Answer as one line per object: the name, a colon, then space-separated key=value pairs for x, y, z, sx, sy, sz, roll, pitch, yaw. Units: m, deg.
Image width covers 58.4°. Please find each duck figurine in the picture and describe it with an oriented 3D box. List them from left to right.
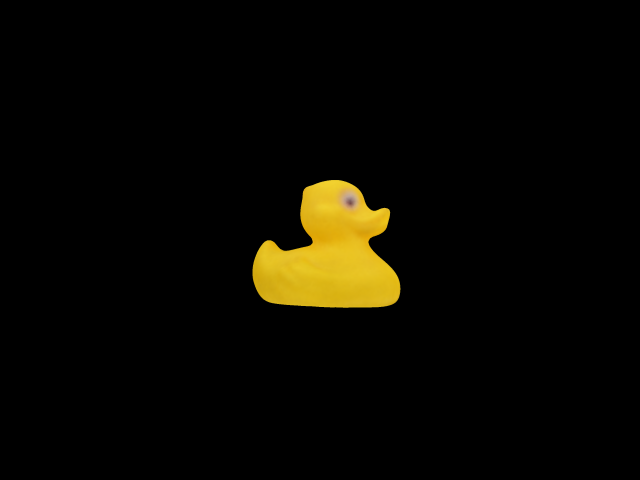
duck figurine: x=0.004 y=0.001 z=0.400 sx=0.104 sy=0.086 sz=0.078 roll=0 pitch=0 yaw=17
